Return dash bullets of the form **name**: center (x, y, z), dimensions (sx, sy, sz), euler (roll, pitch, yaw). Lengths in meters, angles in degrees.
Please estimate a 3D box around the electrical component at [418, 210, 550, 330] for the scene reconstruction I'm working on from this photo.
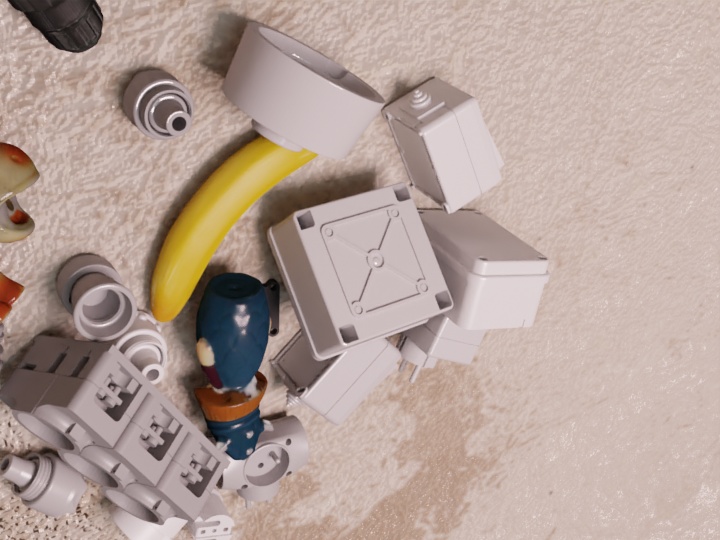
- **electrical component**: center (0.091, -0.003, 0.875), dimensions (0.078, 0.113, 0.057), euler (-1, 115, -30)

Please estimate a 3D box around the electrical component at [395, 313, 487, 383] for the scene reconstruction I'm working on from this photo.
- **electrical component**: center (0.053, 0.057, 0.904), dimensions (0.047, 0.083, 0.075), euler (15, 106, -35)

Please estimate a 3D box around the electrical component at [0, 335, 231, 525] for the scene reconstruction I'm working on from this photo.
- **electrical component**: center (-0.179, 0.120, 0.784), dimensions (0.150, 0.089, 0.061), euler (54, 53, -37)

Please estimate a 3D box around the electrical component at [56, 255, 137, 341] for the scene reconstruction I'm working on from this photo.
- **electrical component**: center (-0.187, 0.018, 0.759), dimensions (0.045, 0.055, 0.045), euler (-14, 121, -24)

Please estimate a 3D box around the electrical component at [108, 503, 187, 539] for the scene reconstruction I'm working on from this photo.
- **electrical component**: center (-0.166, 0.194, 0.865), dimensions (0.047, 0.055, 0.055), euler (-45, 128, -7)

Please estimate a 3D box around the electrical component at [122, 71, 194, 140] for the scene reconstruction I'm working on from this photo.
- **electrical component**: center (-0.132, -0.107, 0.721), dimensions (0.043, 0.062, 0.043), euler (-14, 121, -24)

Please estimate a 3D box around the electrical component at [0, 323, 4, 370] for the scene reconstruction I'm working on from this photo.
- **electrical component**: center (-0.267, 0.059, 0.743), dimensions (0.040, 0.040, 0.078), euler (18, 104, -36)

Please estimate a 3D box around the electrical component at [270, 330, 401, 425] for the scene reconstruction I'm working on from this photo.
- **electrical component**: center (-0.022, 0.080, 0.885), dimensions (0.096, 0.062, 0.061), euler (-48, 128, 0)

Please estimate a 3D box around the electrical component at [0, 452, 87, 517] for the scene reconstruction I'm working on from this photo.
- **electrical component**: center (-0.241, 0.158, 0.808), dimensions (0.062, 0.043, 0.043), euler (37, 93, -37)

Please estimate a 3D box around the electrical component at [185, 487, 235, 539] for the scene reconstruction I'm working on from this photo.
- **electrical component**: center (-0.129, 0.205, 0.898), dimensions (0.040, 0.046, 0.040), euler (-13, 120, -24)

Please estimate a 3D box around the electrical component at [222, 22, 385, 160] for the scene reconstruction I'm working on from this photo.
- **electrical component**: center (-0.044, -0.117, 0.743), dimensions (0.108, 0.108, 0.060), euler (20, 109, -36)

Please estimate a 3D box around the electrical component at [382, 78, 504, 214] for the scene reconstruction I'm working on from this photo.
- **electrical component**: center (0.066, -0.105, 0.840), dimensions (0.061, 0.062, 0.096), euler (-33, 127, -12)

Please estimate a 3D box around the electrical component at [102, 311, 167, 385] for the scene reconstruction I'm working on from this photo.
- **electrical component**: center (-0.163, 0.062, 0.792), dimensions (0.048, 0.062, 0.048), euler (-14, 121, -24)

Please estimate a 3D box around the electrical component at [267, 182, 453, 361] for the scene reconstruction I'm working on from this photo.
- **electrical component**: center (0.000, 0.000, 0.820), dimensions (0.109, 0.056, 0.108), euler (-18, 84, -31)

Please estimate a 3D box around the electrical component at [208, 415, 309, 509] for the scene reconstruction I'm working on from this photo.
- **electrical component**: center (-0.086, 0.167, 0.904), dimensions (0.077, 0.044, 0.079), euler (-12, 120, -25)
